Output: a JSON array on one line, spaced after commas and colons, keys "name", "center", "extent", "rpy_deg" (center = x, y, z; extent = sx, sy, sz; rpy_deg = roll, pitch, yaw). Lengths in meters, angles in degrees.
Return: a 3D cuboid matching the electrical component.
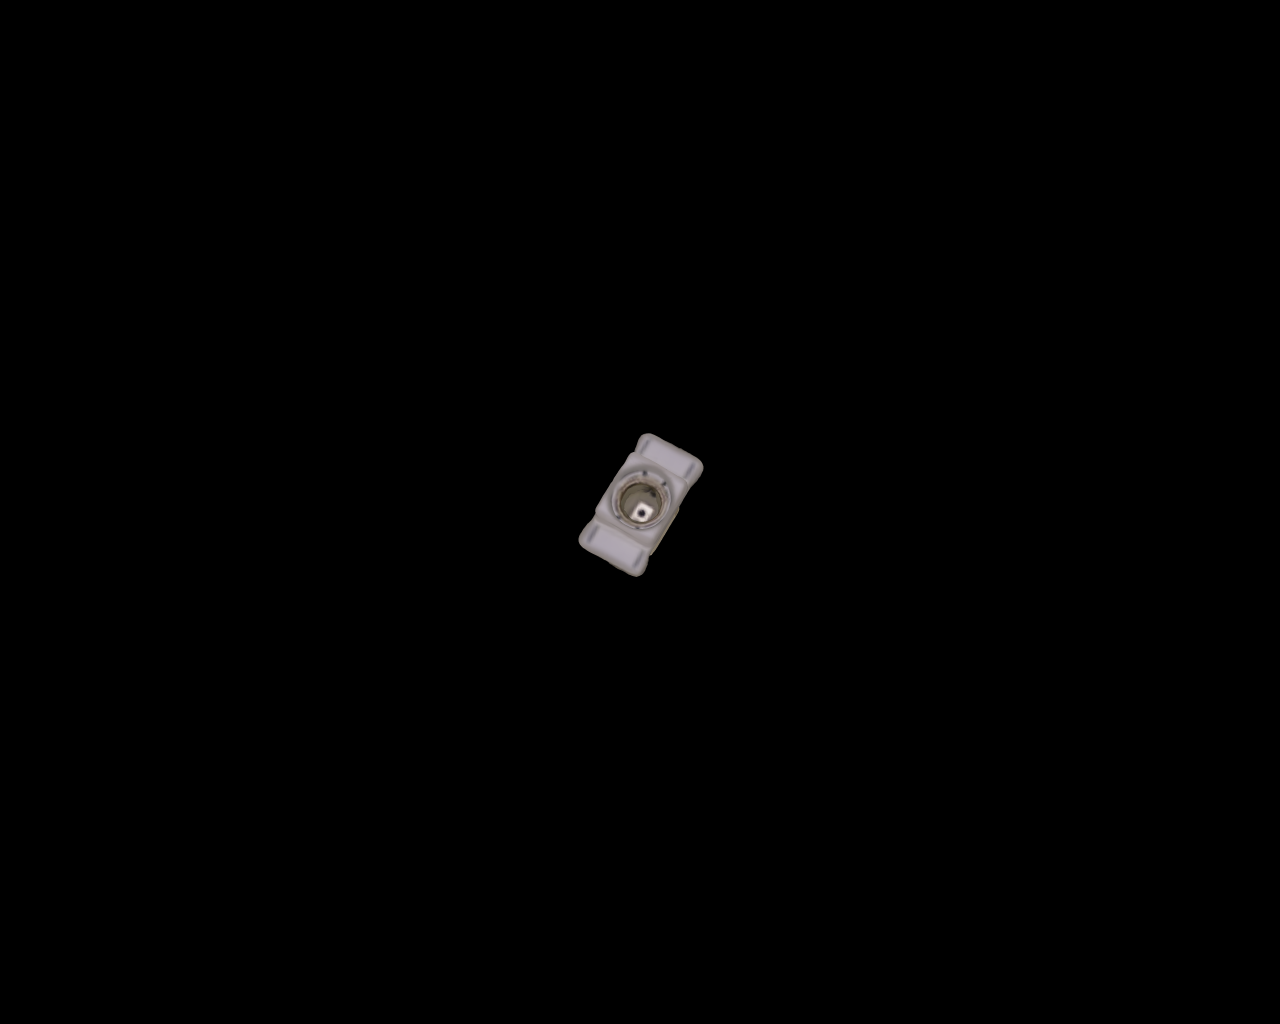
[{"name": "electrical component", "center": [0.001, -0.003, 0.650], "extent": [0.042, 0.081, 0.063], "rpy_deg": [31, -11, 7]}]
